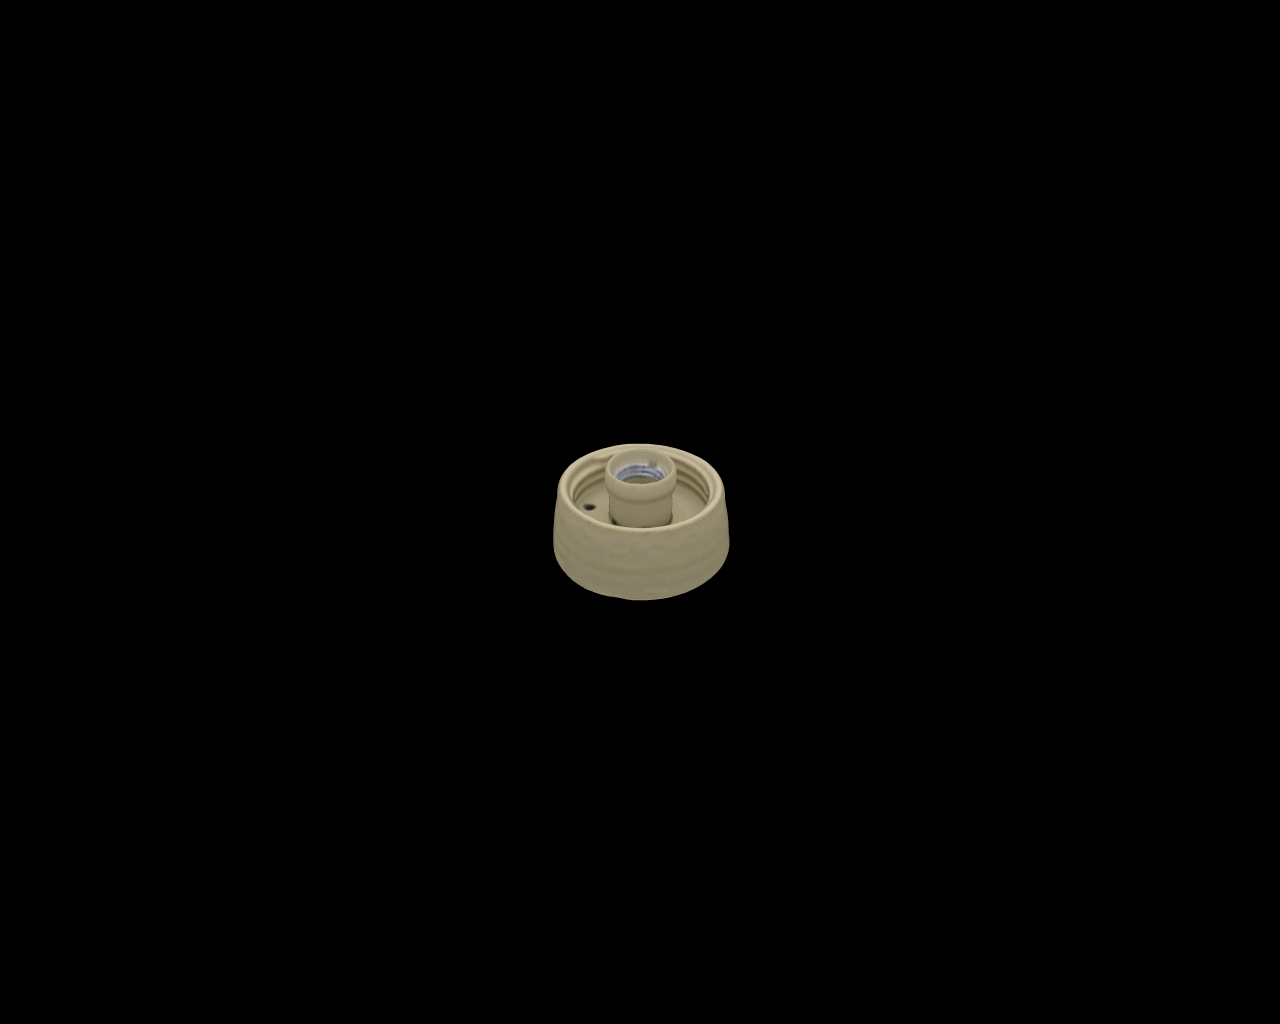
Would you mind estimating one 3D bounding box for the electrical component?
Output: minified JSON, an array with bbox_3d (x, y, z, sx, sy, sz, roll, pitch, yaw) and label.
[{"bbox_3d":[0.001,-0.003,0.650,0.108,0.060,0.108,0,34,0],"label":"electrical component"}]
